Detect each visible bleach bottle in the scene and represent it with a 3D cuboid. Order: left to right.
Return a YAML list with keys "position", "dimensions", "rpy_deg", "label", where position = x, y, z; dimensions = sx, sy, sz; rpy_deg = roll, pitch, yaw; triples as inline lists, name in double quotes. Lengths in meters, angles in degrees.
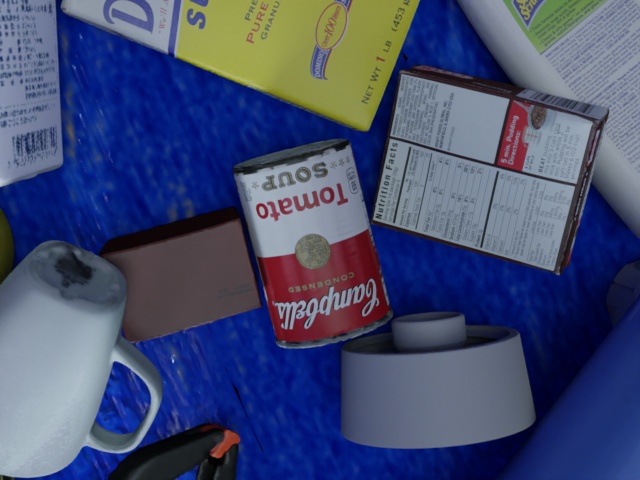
- position: [0.148, -0.121, 0.598]
  dimensions: [0.102, 0.068, 0.251]
  rpy_deg: [-40, 99, -2]
  label: "bleach bottle"

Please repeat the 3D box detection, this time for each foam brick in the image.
- position: [-0.076, 0.018, 0.588]
  dimensions: [0.078, 0.051, 0.053]
  rpy_deg: [-15, 101, -6]
  label: "foam brick"

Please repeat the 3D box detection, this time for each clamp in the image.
- position: [-0.110, 0.170, 0.589]
  dimensions: [0.120, 0.039, 0.171]
  rpy_deg: [36, 73, -32]
  label: "clamp"

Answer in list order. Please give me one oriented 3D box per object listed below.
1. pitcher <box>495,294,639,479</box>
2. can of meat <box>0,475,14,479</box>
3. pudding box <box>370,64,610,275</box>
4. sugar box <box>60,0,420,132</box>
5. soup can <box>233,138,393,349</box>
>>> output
- position: [0.161, 0.152, 0.571]
  dimensions: [0.145, 0.149, 0.243]
  rpy_deg: [35, 97, 12]
  label: "pitcher"
- position: [-0.212, 0.138, 0.583]
  dimensions: [0.084, 0.057, 0.102]
  rpy_deg: [-7, 100, -10]
  label: "can of meat"
- position: [0.090, -0.039, 0.582]
  dimensions: [0.114, 0.039, 0.090]
  rpy_deg: [17, 110, 19]
  label: "pudding box"
- position: [-0.041, -0.133, 0.575]
  dimensions: [0.176, 0.048, 0.093]
  rpy_deg: [20, 94, -12]
  label: "sugar box"
- position: [-0.004, 0.001, 0.588]
  dimensions: [0.068, 0.068, 0.102]
  rpy_deg: [-15, 99, -6]
  label: "soup can"
